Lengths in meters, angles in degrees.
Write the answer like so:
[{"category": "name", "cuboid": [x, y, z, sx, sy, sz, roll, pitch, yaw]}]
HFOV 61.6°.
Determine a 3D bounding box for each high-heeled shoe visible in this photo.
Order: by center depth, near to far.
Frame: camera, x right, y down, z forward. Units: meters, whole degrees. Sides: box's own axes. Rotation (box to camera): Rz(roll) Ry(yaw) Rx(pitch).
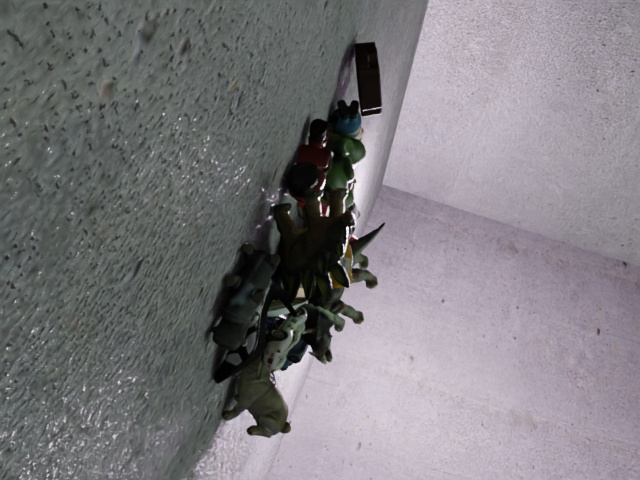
[{"category": "high-heeled shoe", "cuboid": [-0.151, 0.152, 1.034, 0.249, 0.145, 0.086, -43, 166, 9]}]

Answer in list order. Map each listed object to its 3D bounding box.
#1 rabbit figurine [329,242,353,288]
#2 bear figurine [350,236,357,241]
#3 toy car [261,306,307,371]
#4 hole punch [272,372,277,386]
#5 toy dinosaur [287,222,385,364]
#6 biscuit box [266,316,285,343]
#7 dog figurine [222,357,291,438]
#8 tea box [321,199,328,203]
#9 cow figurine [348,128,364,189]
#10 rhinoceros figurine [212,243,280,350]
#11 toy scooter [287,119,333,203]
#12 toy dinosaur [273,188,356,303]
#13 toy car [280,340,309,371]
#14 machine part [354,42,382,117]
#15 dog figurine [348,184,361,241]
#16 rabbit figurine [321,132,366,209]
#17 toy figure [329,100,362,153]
[{"category": "rabbit figurine", "cuboid": [-0.008, 0.038, 1.283, 0.173, 0.122, 0.162, 153, -62, -62]}, {"category": "bear figurine", "cuboid": [0.066, -0.004, 1.849, 0.120, 0.132, 0.196, -47, 172, 12]}, {"category": "toy car", "cuboid": [-0.073, 0.209, 1.163, 0.202, 0.056, 0.073, -46, 156, -66]}, {"category": "hole punch", "cuboid": [-0.147, 0.368, 1.383, 0.142, 0.092, 0.116, 76, 30, -69]}, {"category": "toy dinosaur", "cuboid": [0.037, 0.112, 1.387, 0.131, 0.192, 0.404, -1, -112, 54]}, {"category": "biscuit box", "cuboid": [-0.122, 0.199, 1.241, 0.202, 0.063, 0.059, 61, 49, -79]}, {"category": "dog figurine", "cuboid": [-0.119, 0.336, 1.225, 0.121, 0.172, 0.190, -80, -167, -70]}, {"category": "tea box", "cuboid": [0.000, -0.052, 1.470, 0.169, 0.068, 0.098, 99, 12, -54]}, {"category": "cow figurine", "cuboid": [0.074, -0.226, 1.519, 0.194, 0.086, 0.127, 90, 14, -73]}, {"category": "rhinoceros figurine", "cuboid": [-0.132, 0.097, 0.935, 0.112, 0.073, 0.190, 117, -5, -62]}, {"category": "toy scooter", "cuboid": [-0.017, -0.148, 1.119, 0.135, 0.075, 0.184, 91, 15, -70]}, {"category": "toy dinosaur", "cuboid": [-0.032, 0.022, 1.045, 0.471, 0.105, 0.198, 154, -68, -67]}, {"category": "toy car", "cuboid": [-0.095, 0.278, 1.451, 0.161, 0.103, 0.109, -43, -165, 46]}, {"category": "machine part", "cuboid": [0.118, -0.389, 1.303, 0.179, 0.056, 0.179, -7, 91, -85]}, {"category": "dog figurine", "cuboid": [0.056, -0.087, 1.654, 0.219, 0.109, 0.191, 71, 41, -70]}, {"category": "rabbit figurine", "cuboid": [0.040, -0.185, 1.275, 0.170, 0.121, 0.158, -52, 144, -22]}, {"category": "toy figure", "cuboid": [0.061, -0.269, 1.339, 0.180, 0.082, 0.089, 96, 16, -68]}]
